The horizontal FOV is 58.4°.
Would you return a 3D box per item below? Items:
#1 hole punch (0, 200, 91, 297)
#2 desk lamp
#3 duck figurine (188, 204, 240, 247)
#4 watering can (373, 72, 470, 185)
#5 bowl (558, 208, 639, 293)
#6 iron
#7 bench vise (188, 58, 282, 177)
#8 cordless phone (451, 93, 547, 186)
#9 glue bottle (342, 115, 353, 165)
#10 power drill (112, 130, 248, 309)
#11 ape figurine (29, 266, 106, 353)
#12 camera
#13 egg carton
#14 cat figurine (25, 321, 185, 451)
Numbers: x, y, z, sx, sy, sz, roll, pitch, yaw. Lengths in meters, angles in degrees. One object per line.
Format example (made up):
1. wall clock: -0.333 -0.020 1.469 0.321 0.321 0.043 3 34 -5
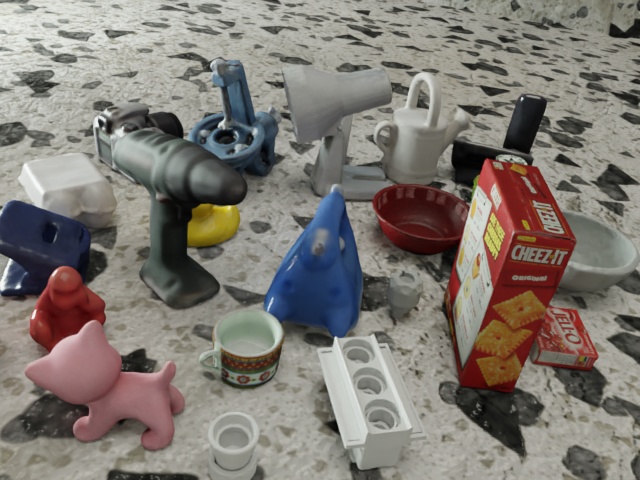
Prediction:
1. hole punch: -0.336 0.006 0.699 0.101 0.091 0.108 -2 35 -15
2. desk lamp: 0.031 -0.181 0.946 0.203 0.213 0.117 0 35 -12
3. duck figurine: -0.165 -0.045 0.815 0.105 0.086 0.077 -9 38 -24
4. watering can: 0.183 -0.205 1.031 0.173 0.194 0.100 -19 42 -34
5. bowl: 0.367 0.025 0.839 0.167 0.075 0.167 6 34 -4
6. iron: 0.007 0.003 0.734 0.118 0.141 0.258 10 34 3
7. bench vise: -0.138 -0.197 0.926 0.121 0.220 0.207 12 34 6
8. cordless phone: 0.325 -0.188 1.045 0.147 0.185 0.094 13 34 7
9. glue bottle: 0.039 -0.213 1.031 0.037 0.173 0.078 8 34 -1
10. power drill: -0.166 -0.028 0.680 0.076 0.208 0.228 -25 46 -39
11. ape figurine: -0.273 0.070 0.617 0.078 0.092 0.076 -7 37 -22
12. camera: -0.294 -0.179 0.971 0.142 0.101 0.137 33 41 32
13. egg carton: -0.360 -0.069 0.823 0.107 0.069 0.149 -19 42 -34
14. cat figurine: -0.192 0.128 0.527 0.128 0.118 0.067 5 34 -4
